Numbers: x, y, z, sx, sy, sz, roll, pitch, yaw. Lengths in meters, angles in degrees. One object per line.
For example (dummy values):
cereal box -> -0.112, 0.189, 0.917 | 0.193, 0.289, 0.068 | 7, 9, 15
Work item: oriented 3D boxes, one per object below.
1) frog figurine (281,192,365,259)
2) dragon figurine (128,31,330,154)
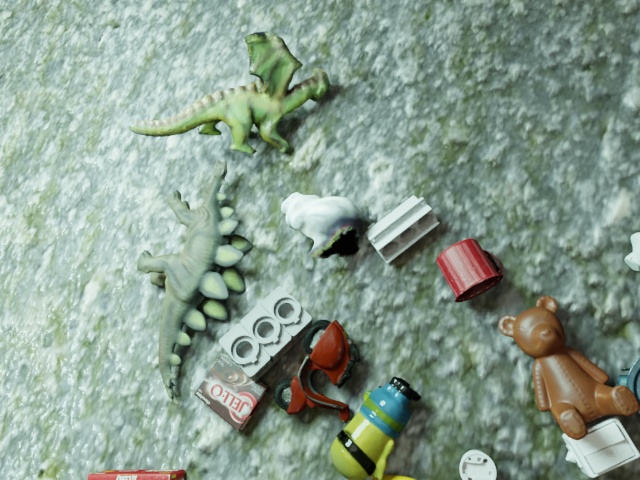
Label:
frog figurine -> 0.003, -0.049, 0.983 | 0.138, 0.120, 0.162 | -19, 56, -27
dragon figurine -> -0.143, -0.291, 1.000 | 0.124, 0.412, 0.238 | 49, 129, 35
